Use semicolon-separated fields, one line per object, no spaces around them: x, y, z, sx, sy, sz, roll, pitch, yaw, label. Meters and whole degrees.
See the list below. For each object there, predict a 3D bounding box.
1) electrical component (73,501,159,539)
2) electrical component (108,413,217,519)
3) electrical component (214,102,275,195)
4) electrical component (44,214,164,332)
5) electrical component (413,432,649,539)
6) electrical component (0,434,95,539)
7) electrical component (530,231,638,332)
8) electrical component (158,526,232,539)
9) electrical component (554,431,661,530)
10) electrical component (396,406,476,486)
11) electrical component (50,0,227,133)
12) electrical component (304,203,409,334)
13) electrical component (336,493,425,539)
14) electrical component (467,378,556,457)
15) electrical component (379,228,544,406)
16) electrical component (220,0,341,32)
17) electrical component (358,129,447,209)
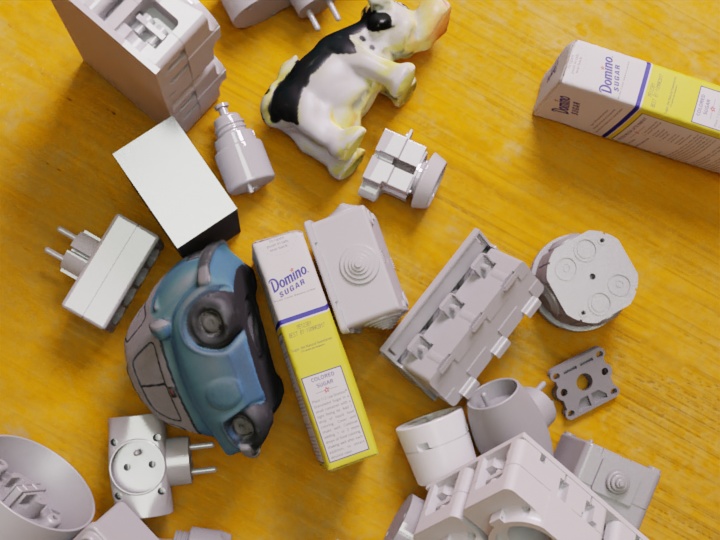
-0.182;0.246;0.785;0.108;0.056;0.109;46;109;2;electrical component
-0.150;0.148;0.825;0.079;0.044;0.077;-6;84;-5;electrical component
-0.098;-0.096;0.862;0.040;0.040;0.078;-21;85;-7;electrical component
-0.208;-0.006;0.838;0.076;0.047;0.083;30;82;-1;electrical component
0.142;0.215;0.782;0.186;0.105;0.060;41;41;-12;electrical component
-0.250;0.170;0.790;0.099;0.099;0.064;42;87;1;electrical component
0.180;0.008;0.866;0.080;0.051;0.080;1;83;-5;electrical component
-0.131;0.217;0.819;0.062;0.043;0.043;9;82;-3;electrical component
0.183;0.166;0.824;0.062;0.096;0.061;24;85;-2;electrical component
0.061;0.138;0.839;0.055;0.055;0.047;-19;88;-7;electrical component
-0.160;-0.172;0.792;0.105;0.186;0.060;41;82;1;electrical component
0.000;0.000;0.830;0.048;0.100;0.099;-20;85;6;electrical component
0.008;0.233;0.823;0.074;0.052;0.138;29;81;-1;electrical component
0.129;0.118;0.848;0.079;0.043;0.077;-39;112;-37;electrical component
0.082;0.040;0.842;0.121;0.063;0.078;-51;130;-8;electrical component
-0.042;-0.231;0.877;0.138;0.052;0.073;-27;86;-8;electrical component
0.037;-0.079;0.869;0.055;0.048;0.066;24;81;7;electrical component
